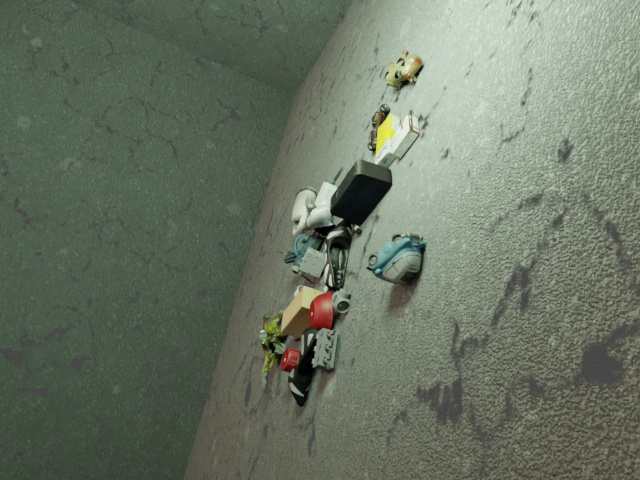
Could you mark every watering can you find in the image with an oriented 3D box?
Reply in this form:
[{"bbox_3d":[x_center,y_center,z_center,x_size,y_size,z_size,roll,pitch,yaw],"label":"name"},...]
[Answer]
[{"bbox_3d":[-0.065,-0.152,2.402,0.341,0.104,0.229,124,160,-59],"label":"watering can"}]

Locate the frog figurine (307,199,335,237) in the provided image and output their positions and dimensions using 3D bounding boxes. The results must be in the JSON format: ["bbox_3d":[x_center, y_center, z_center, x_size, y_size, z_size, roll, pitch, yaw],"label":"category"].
[{"bbox_3d":[0.006,-0.106,2.107,0.134,0.123,0.163,98,171,-60],"label":"frog figurine"}]

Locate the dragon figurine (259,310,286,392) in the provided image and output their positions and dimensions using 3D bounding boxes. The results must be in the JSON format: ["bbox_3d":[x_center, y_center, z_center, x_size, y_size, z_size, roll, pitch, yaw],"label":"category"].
[{"bbox_3d":[-0.209,0.472,2.206,0.237,0.122,0.420,101,180,-56],"label":"dragon figurine"}]
